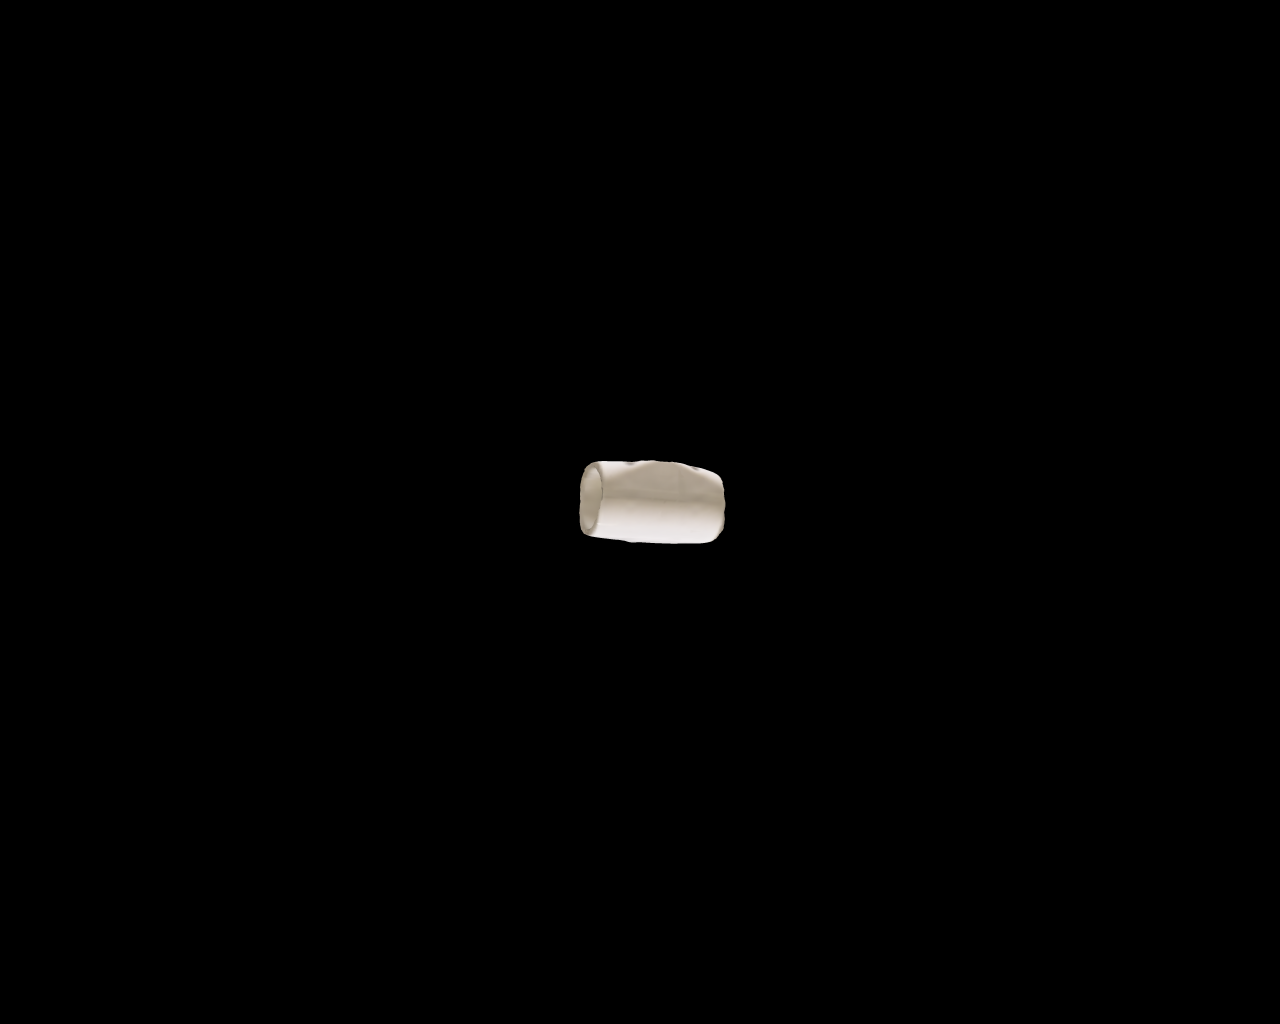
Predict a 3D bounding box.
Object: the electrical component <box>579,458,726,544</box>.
[{"bbox_3d":[0.001,-0.003,0.650,0.077,0.044,0.079,4,-11,-20],"label":"electrical component"}]
